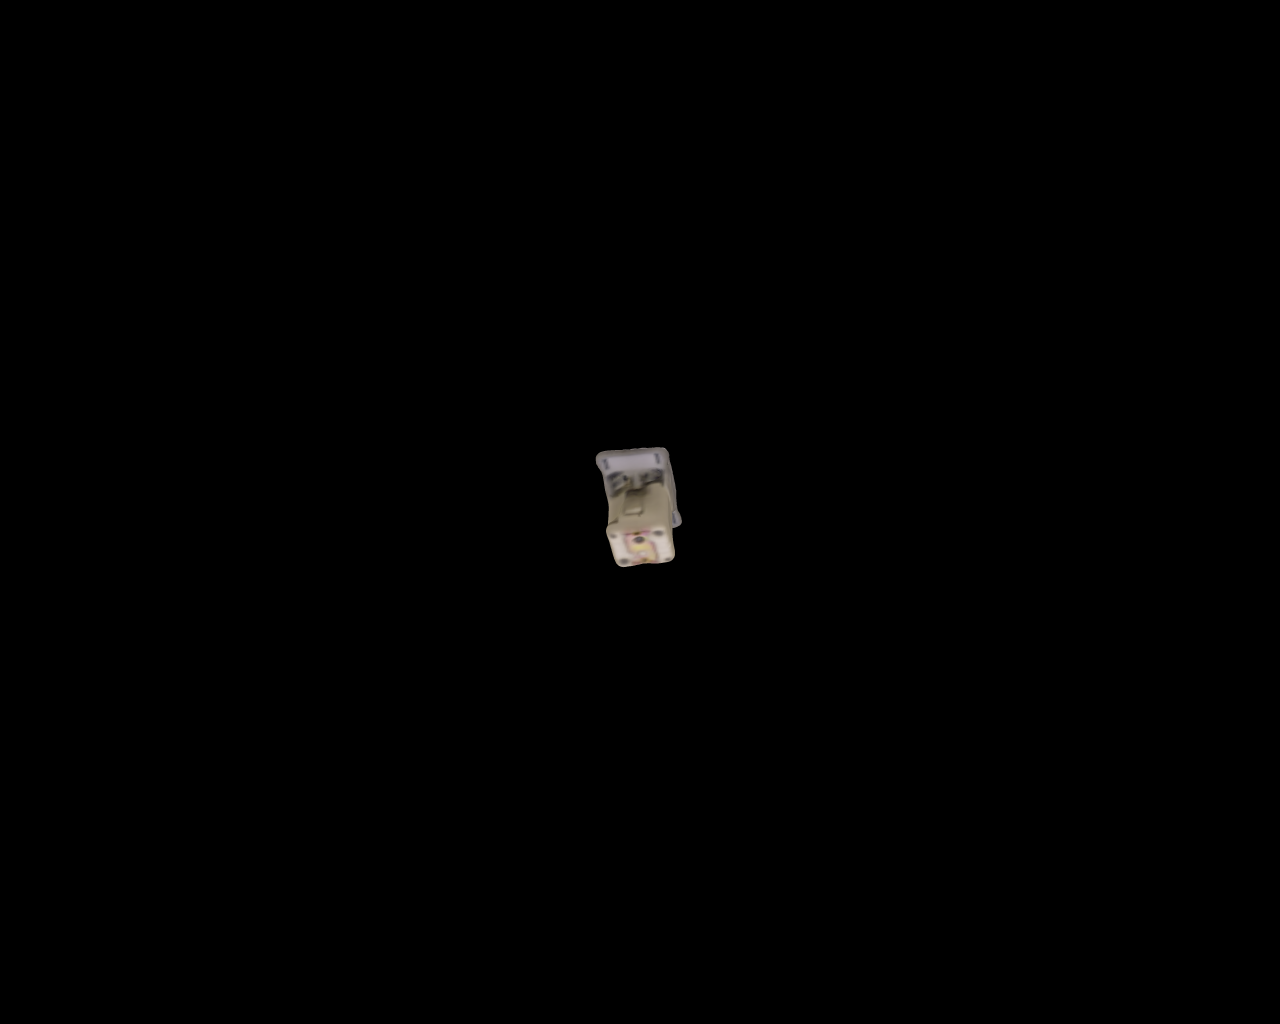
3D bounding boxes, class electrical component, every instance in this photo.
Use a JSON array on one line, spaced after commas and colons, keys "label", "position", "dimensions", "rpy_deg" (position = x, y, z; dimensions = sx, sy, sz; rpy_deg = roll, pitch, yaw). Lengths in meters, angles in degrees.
[{"label": "electrical component", "position": [0.001, -0.003, 0.650], "dimensions": [0.042, 0.064, 0.081], "rpy_deg": [-6, -36, 8]}]
